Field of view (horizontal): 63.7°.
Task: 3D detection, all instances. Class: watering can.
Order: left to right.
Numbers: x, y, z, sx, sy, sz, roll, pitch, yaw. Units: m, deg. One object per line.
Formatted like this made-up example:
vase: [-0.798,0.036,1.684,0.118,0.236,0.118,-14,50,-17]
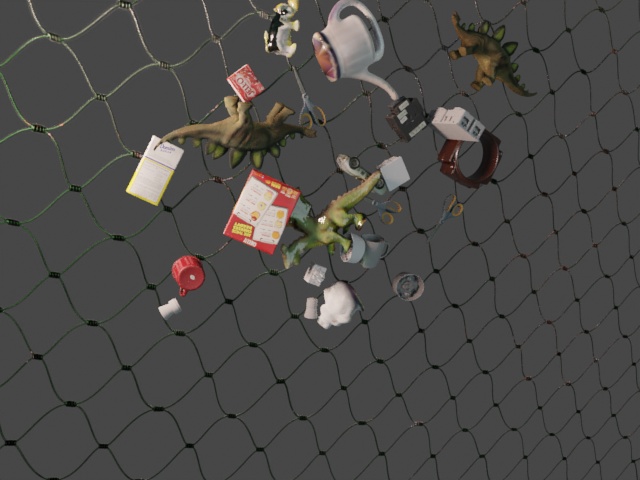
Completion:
watering can: [0.109,-0.554,1.578,0.226,0.105,0.343,-30,110,-13]

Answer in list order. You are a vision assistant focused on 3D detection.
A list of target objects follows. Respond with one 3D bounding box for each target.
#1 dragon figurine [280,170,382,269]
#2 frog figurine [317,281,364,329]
dragon figurine: [0.005,-0.082,1.633,0.242,0.123,0.408,25,97,-16]
frog figurine: [0.053,0.219,1.717,0.160,0.121,0.138,-31,79,-4]
